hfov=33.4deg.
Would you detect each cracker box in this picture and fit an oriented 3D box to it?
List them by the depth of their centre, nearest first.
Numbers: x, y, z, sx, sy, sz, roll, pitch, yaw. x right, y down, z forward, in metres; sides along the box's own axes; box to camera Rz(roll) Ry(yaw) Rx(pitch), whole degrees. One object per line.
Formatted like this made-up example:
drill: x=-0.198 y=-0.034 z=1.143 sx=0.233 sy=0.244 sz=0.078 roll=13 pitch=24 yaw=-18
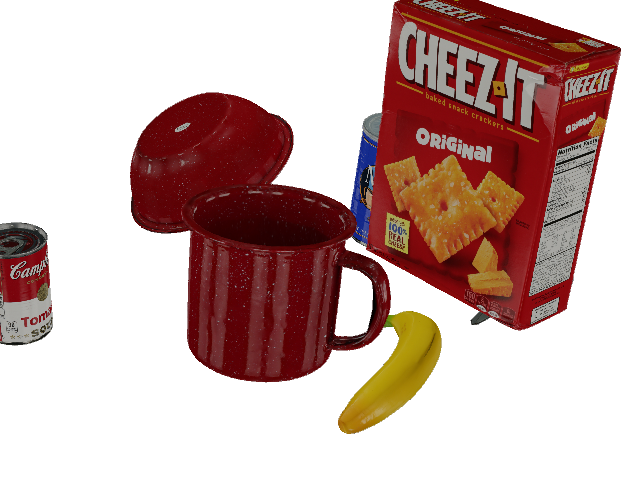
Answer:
cracker box: x=0.120 y=-0.061 z=0.807 sx=0.071 sy=0.214 sz=0.164 roll=-21 pitch=37 yaw=-38

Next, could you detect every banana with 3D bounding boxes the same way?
banana: x=0.067 y=0.106 z=0.911 sx=0.070 sy=0.037 sz=0.197 roll=-27 pitch=11 yaw=22

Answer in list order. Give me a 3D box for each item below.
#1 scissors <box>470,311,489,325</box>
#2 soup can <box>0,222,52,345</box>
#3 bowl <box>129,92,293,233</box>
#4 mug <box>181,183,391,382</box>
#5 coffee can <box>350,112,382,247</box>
scissors: x=0.186 y=0.042 z=1.098 sx=0.201 sy=0.016 sz=0.096 roll=-11 pitch=37 yaw=-43
soup can: x=-0.299 y=0.043 z=1.044 sx=0.068 sy=0.102 sz=0.068 roll=3 pitch=28 yaw=-2
bowl: x=-0.107 y=-0.080 z=0.930 sx=0.162 sy=0.055 sz=0.162 roll=-19 pitch=36 yaw=15
mug: x=-0.019 y=0.025 z=0.574 sx=0.117 sy=0.081 sz=0.093 roll=12 pitch=24 yaw=15
coffee can: x=0.091 y=-0.070 z=1.279 sx=0.102 sy=0.140 sz=0.103 roll=6 pitch=28 yaw=-4
